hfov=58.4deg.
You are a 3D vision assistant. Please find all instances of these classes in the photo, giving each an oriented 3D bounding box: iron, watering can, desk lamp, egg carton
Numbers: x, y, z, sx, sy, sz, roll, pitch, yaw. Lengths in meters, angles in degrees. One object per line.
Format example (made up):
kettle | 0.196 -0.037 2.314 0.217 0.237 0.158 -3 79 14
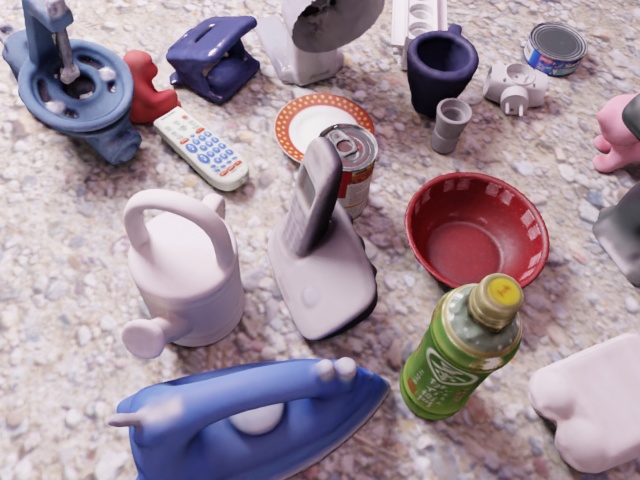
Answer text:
iron | -0.049 0.142 0.498 0.258 0.141 0.118 -14 61 -12
watering can | -0.125 0.026 0.531 0.101 0.194 0.172 -4 59 -6
desk lamp | -0.015 -0.301 0.728 0.118 0.213 0.203 -19 62 -15
egg carton | 0.283 0.157 0.556 0.150 0.069 0.107 -18 62 -15

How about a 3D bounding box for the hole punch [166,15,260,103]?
hole punch | -0.145 -0.254 0.761 0.101 0.091 0.109 29 61 13

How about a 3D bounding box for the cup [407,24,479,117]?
cup | 0.158 -0.222 0.763 0.091 0.095 0.118 20 59 8

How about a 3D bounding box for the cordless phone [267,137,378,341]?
cordless phone | 0.005 0.002 0.561 0.094 0.185 0.147 -19 62 -15

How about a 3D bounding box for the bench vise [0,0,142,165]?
bench vise | -0.307 -0.198 0.639 0.207 0.220 0.121 21 59 8

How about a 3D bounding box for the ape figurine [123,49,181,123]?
ape figurine | -0.222 -0.198 0.721 0.076 0.092 0.077 -29 65 -20

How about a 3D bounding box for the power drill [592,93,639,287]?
power drill | 0.387 -0.039 0.602 0.076 0.208 0.229 -18 62 -14

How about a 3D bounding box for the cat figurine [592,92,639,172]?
cat figurine | 0.399 -0.136 0.715 0.127 0.118 0.067 17 59 6
